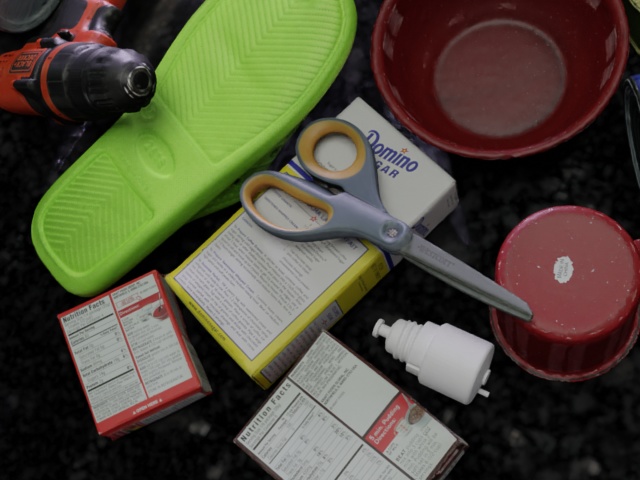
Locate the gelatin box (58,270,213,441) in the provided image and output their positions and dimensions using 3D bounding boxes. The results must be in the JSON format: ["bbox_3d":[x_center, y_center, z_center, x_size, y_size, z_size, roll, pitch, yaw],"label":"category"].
[{"bbox_3d":[-0.120,0.074,0.691,0.073,0.030,0.089,-26,69,3],"label":"gelatin box"}]

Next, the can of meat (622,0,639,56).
[{"bbox_3d":[0.227,-0.178,0.693,0.084,0.057,0.102,-27,68,4],"label":"can of meat"}]

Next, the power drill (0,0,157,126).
[{"bbox_3d":[-0.137,-0.163,0.724,0.185,0.057,0.187,10,66,47],"label":"power drill"}]

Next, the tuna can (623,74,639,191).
[{"bbox_3d":[0.207,-0.060,0.640,0.034,0.086,0.086,-11,70,10],"label":"tuna can"}]

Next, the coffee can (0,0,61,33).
[{"bbox_3d":[-0.267,-0.222,0.782,0.140,0.102,0.103,23,77,18],"label":"coffee can"}]

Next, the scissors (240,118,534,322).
[{"bbox_3d":[0.046,-0.020,0.634,0.202,0.016,0.096,15,68,26],"label":"scissors"}]

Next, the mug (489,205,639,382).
[{"bbox_3d":[0.155,0.026,0.624,0.117,0.081,0.093,-20,69,4],"label":"mug"}]

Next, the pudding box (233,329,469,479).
[{"bbox_3d":[0.018,0.122,0.643,0.114,0.039,0.090,37,84,22],"label":"pudding box"}]

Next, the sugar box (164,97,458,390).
[{"bbox_3d":[-0.004,0.001,0.685,0.176,0.048,0.093,-42,67,-8],"label":"sugar box"}]

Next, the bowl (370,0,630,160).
[{"bbox_3d":[0.116,-0.117,0.694,0.162,0.055,0.162,-4,71,10],"label":"bowl"}]
